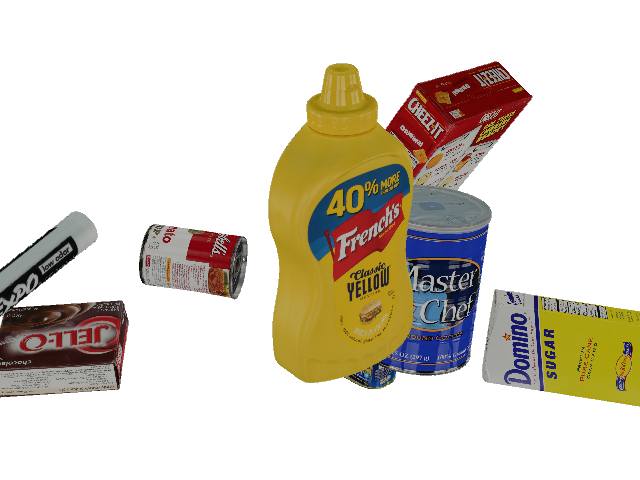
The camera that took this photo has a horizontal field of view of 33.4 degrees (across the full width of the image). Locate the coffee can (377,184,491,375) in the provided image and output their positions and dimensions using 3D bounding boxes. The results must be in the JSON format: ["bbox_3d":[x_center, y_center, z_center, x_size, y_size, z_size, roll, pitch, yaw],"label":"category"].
[{"bbox_3d":[0.091,0.033,0.944,0.103,0.140,0.103,4,22,-2],"label":"coffee can"}]

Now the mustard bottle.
[{"bbox_3d":[0.014,-0.013,0.643,0.096,0.192,0.058,-21,34,-31],"label":"mustard bottle"}]

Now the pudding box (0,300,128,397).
[{"bbox_3d":[-0.234,0.097,0.964,0.113,0.039,0.090,-5,33,-2],"label":"pudding box"}]

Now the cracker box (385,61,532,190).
[{"bbox_3d":[0.122,-0.099,1.227,0.163,0.072,0.214,-23,-24,-45],"label":"cracker box"}]

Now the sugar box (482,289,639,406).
[{"bbox_3d":[0.258,0.110,1.087,0.176,0.093,0.048,7,21,5],"label":"sugar box"}]

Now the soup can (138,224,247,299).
[{"bbox_3d":[-0.135,0.022,1.142,0.102,0.068,0.068,8,1,8],"label":"soup can"}]

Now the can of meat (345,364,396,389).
[{"bbox_3d":[0.045,0.115,1.246,0.102,0.084,0.057,25,34,36],"label":"can of meat"}]

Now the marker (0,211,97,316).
[{"bbox_3d":[-0.153,0.025,0.508,0.020,0.020,0.121,0,33,40],"label":"marker"}]
